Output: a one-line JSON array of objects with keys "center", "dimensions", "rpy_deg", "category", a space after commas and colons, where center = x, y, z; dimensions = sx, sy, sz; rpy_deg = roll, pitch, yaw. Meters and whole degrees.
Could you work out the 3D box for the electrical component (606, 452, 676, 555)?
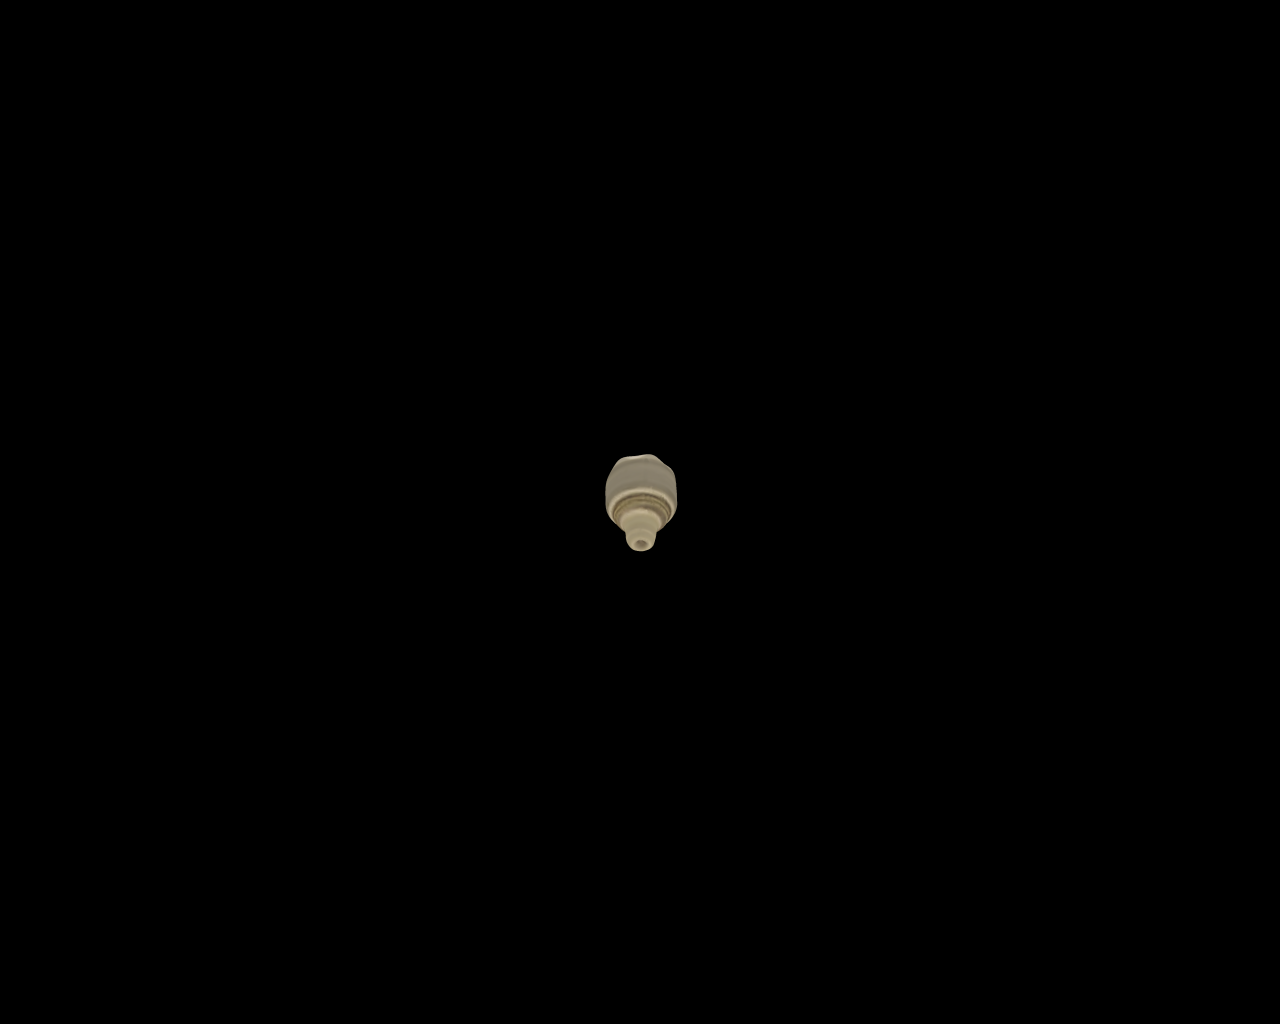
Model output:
[{"center": [0.001, -0.003, 0.650], "dimensions": [0.043, 0.062, 0.043], "rpy_deg": [0, -43, 0], "category": "electrical component"}]
